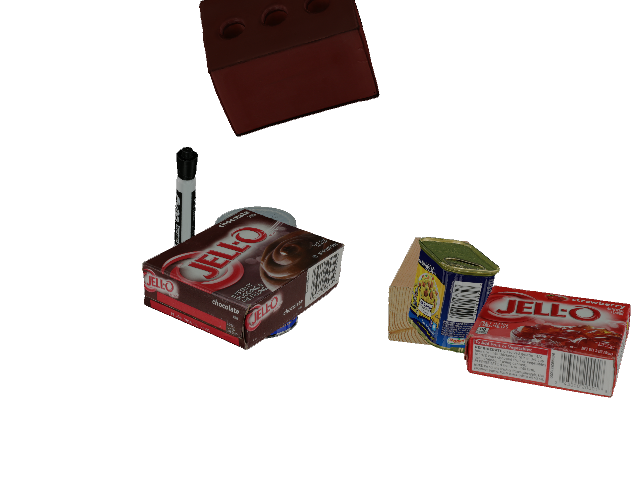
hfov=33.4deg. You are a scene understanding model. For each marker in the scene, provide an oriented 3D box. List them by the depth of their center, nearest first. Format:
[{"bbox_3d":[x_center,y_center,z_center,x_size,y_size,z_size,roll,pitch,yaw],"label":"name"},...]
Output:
[{"bbox_3d":[-0.122,-0.033,0.964,0.020,0.121,0.020,5,41,-4],"label":"marker"}]

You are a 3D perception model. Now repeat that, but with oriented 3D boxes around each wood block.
[{"bbox_3d":[0.168,0.074,1.626,0.091,0.090,0.206,5,22,14],"label":"wood block"}]

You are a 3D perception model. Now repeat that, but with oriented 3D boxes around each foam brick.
[{"bbox_3d":[-0.016,-0.096,0.536,0.078,0.053,0.051,-16,-34,7],"label":"foam brick"}]

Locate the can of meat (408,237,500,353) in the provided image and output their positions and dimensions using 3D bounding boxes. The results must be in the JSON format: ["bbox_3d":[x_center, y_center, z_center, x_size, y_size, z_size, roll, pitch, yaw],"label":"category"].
[{"bbox_3d":[0.125,0.052,1.021,0.057,0.084,0.102,5,15,-15],"label":"can of meat"}]

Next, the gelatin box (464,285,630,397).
[{"bbox_3d":[0.140,0.059,0.655,0.089,0.030,0.073,8,25,20],"label":"gelatin box"}]

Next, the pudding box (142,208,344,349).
[{"bbox_3d":[-0.051,0.023,0.728,0.090,0.039,0.113,21,30,29],"label":"pudding box"}]

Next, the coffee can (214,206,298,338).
[{"bbox_3d":[-0.081,0.040,1.367,0.103,0.140,0.103,-1,25,0],"label":"coffee can"}]
